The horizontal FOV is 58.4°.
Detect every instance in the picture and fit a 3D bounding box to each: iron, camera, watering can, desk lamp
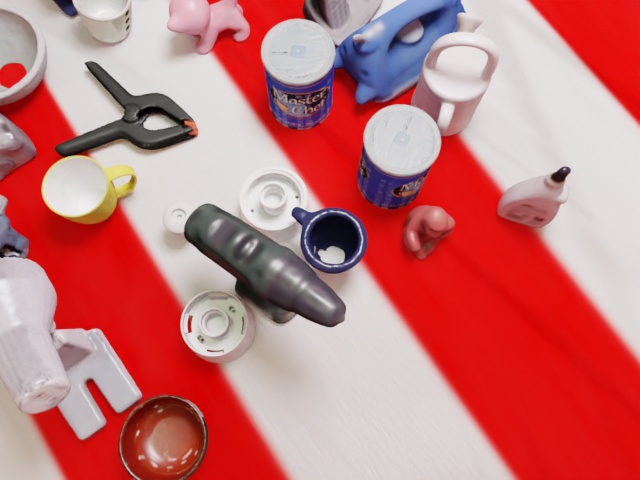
[{"bbox_3d":[0.138,-0.325,0.877,0.258,0.141,0.118,-36,78,-10],"label":"iron"},{"bbox_3d":[-0.525,-0.153,0.841,0.143,0.101,0.136,-35,78,-10],"label":"camera"},{"bbox_3d":[0.194,-0.244,0.828,0.101,0.194,0.173,-6,75,-2],"label":"watering can"},{"bbox_3d":[-0.337,0.138,0.705,0.118,0.213,0.203,-38,78,-10],"label":"desk lamp"}]

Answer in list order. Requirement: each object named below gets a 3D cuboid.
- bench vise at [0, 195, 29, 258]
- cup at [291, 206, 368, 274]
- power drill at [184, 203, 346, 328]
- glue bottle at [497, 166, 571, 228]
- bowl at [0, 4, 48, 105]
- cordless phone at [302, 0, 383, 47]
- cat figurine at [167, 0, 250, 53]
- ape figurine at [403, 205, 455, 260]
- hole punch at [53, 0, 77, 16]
[{"bbox_3d":[-0.486,0.027,0.730,0.121,0.220,0.207,3,75,0],"label":"bench vise"},{"bbox_3d":[0.007,0.003,0.809,0.117,0.095,0.092,37,77,9],"label":"cup"},{"bbox_3d":[-0.065,0.047,0.737,0.229,0.208,0.076,34,77,8],"label":"power drill"},{"bbox_3d":[0.306,-0.064,0.791,0.078,0.173,0.037,19,75,5],"label":"glue bottle"},{"bbox_3d":[-0.495,-0.273,0.888,0.167,0.075,0.167,0,75,-1],"label":"bowl"},{"bbox_3d":[0.038,-0.403,0.874,0.094,0.185,0.148,33,77,8],"label":"cordless phone"},{"bbox_3d":[-0.179,-0.354,0.892,0.128,0.118,0.067,-24,76,-7],"label":"cat figurine"},{"bbox_3d":[0.158,-0.020,0.819,0.078,0.092,0.076,-10,75,-3],"label":"ape figurine"},{"bbox_3d":[-0.408,-0.443,0.927,0.101,0.091,0.108,-40,79,-10],"label":"hole punch"}]
